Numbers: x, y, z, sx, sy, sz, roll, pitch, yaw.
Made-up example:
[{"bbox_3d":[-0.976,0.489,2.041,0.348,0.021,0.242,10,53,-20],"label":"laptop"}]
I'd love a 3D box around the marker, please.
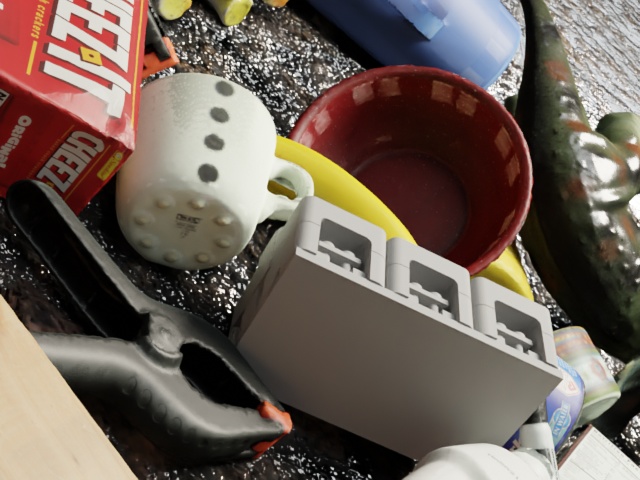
[{"bbox_3d":[0.119,0.131,0.567,0.020,0.020,0.121,11,67,-47],"label":"marker"}]

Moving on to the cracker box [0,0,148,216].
[{"bbox_3d":[-0.190,-0.125,0.524,0.213,0.072,0.164,31,33,-29],"label":"cracker box"}]

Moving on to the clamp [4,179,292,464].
[{"bbox_3d":[-0.086,0.043,0.489,0.171,0.039,0.120,34,35,-34],"label":"clamp"}]

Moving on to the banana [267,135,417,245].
[{"bbox_3d":[0.003,-0.013,0.640,0.198,0.037,0.069,34,59,11],"label":"banana"}]

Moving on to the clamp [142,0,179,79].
[{"bbox_3d":[-0.144,-0.203,0.676,0.164,0.036,0.210,-111,177,-83],"label":"clamp"}]

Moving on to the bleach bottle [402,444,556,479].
[{"bbox_3d":[0.046,0.160,0.455,0.102,0.068,0.250,51,37,10],"label":"bleach bottle"}]

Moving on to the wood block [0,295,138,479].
[{"bbox_3d":[-0.107,0.109,0.323,0.206,0.091,0.090,52,29,8],"label":"wood block"}]

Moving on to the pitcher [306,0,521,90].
[{"bbox_3d":[0.062,-0.223,0.930,0.242,0.145,0.149,40,58,-19],"label":"pitcher"}]

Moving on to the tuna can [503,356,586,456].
[{"bbox_3d":[0.116,0.103,0.633,0.033,0.086,0.086,38,30,-11],"label":"tuna can"}]

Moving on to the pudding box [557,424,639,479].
[{"bbox_3d":[0.180,0.173,0.670,0.090,0.039,0.113,41,24,17],"label":"pudding box"}]

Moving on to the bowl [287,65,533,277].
[{"bbox_3d":[0.055,-0.032,0.700,0.162,0.162,0.055,60,-7,22],"label":"bowl"}]

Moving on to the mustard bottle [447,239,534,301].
[{"bbox_3d":[0.108,-0.022,0.810,0.096,0.058,0.191,36,30,-28],"label":"mustard bottle"}]
